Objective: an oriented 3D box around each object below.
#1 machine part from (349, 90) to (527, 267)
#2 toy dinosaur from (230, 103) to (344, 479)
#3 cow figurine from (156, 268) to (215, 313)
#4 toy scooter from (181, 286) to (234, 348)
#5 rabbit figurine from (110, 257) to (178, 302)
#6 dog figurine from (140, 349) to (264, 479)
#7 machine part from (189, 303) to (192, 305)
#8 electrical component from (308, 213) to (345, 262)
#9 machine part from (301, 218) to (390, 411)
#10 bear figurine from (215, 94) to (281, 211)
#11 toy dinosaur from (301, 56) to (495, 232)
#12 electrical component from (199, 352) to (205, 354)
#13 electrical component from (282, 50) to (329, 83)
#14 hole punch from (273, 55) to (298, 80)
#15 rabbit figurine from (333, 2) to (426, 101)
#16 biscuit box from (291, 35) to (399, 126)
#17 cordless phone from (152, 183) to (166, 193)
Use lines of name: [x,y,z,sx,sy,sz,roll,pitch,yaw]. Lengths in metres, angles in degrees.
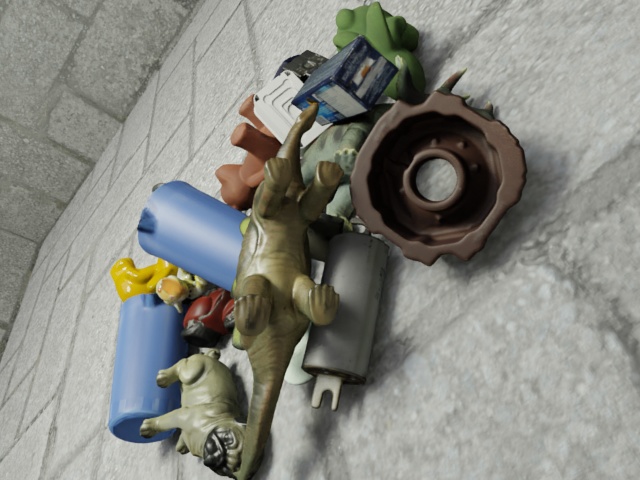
machine part: [0.122,-0.063,0.564,0.180,0.056,0.179,2,96,21]
toy dinosaur: [-0.053,0.066,0.624,0.198,0.105,0.471,152,130,-73]
cow figurine: [-0.237,0.080,0.973,0.167,0.068,0.098,-31,-20,-53]
toy scooter: [-0.160,0.104,0.905,0.184,0.075,0.135,-24,45,42]
rabbit figurine: [-0.362,0.077,1.187,0.173,0.121,0.163,-39,36,0]
dog figurine: [-0.136,0.237,0.760,0.191,0.121,0.172,-6,63,38]
machine part: [-0.242,0.075,1.082,0.084,0.039,0.139,-14,53,41]
electrical component: [0.000,-0.003,0.736,0.045,0.102,0.078,-49,-33,-64]
machine part: [0.033,0.080,0.642,0.079,0.079,0.243,-17,51,49]
bear figurine: [-0.130,-0.132,0.930,0.196,0.132,0.120,-33,35,37]
toy dinosaur: [0.047,-0.119,0.757,0.405,0.131,0.192,-18,38,54]
electrical component: [-0.205,0.224,0.917,0.094,0.021,0.063,-48,32,33]
electrical component: [-0.002,-0.237,0.872,0.058,0.114,0.134,-39,47,-16]
hole punch: [-0.050,-0.277,1.001,0.116,0.092,0.142,-38,11,29]
rabbit figurine: [0.099,-0.279,0.795,0.121,0.159,0.170,-40,51,14]
biscuit box: [0.023,-0.190,0.672,0.063,0.059,0.203,-56,17,-3]
cordless phone: [-0.264,-0.056,1.080,0.147,0.184,0.088,-14,59,50]
